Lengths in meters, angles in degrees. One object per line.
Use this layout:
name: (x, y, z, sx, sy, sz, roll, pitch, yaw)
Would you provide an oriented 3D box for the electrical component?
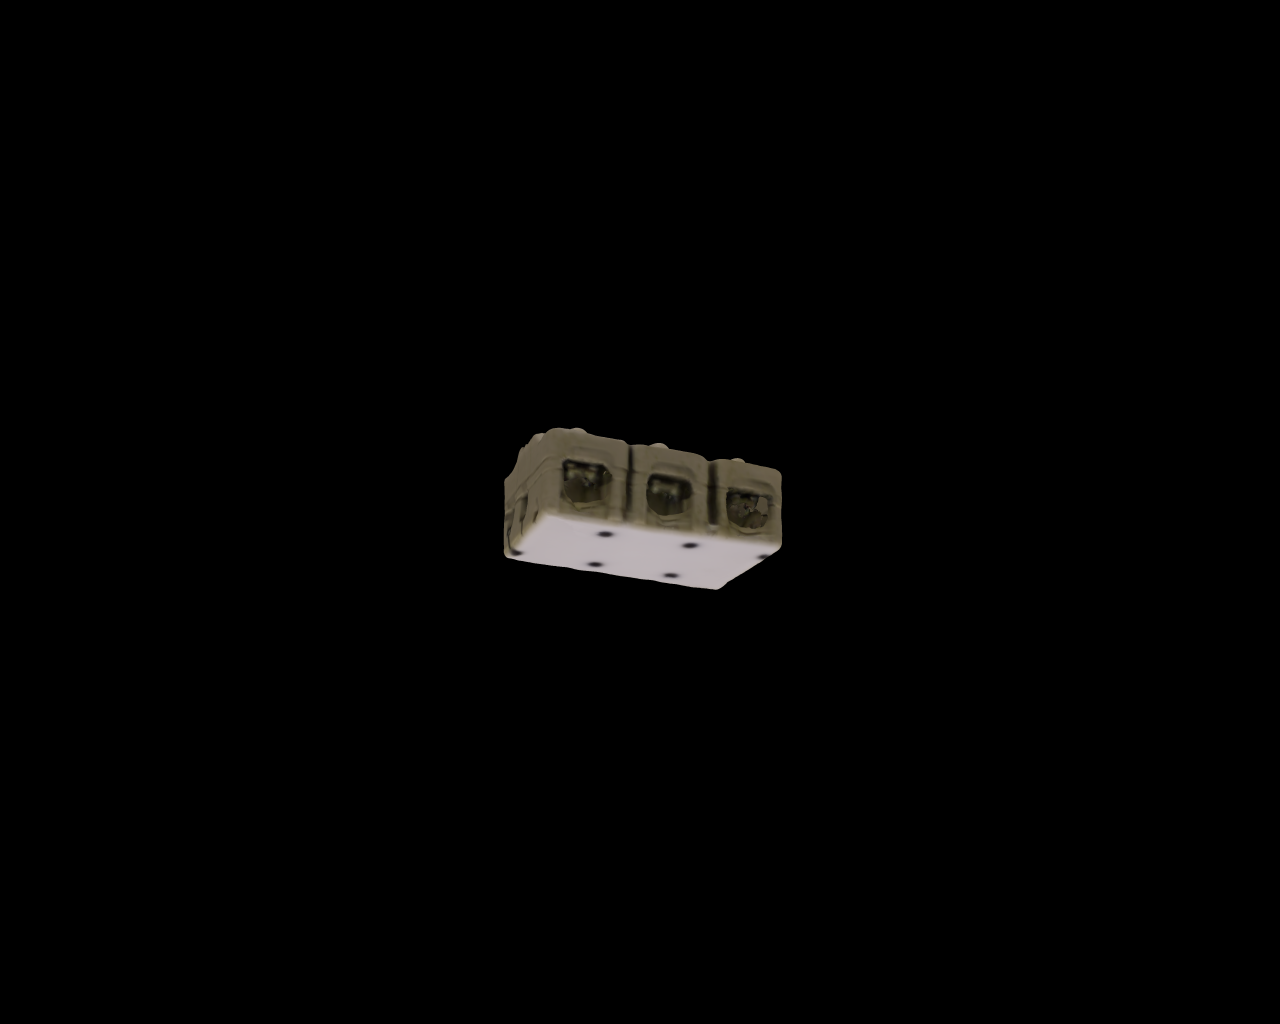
electrical component: (0.001, -0.003, 0.650, 0.150, 0.062, 0.089, 9, -23, -22)
